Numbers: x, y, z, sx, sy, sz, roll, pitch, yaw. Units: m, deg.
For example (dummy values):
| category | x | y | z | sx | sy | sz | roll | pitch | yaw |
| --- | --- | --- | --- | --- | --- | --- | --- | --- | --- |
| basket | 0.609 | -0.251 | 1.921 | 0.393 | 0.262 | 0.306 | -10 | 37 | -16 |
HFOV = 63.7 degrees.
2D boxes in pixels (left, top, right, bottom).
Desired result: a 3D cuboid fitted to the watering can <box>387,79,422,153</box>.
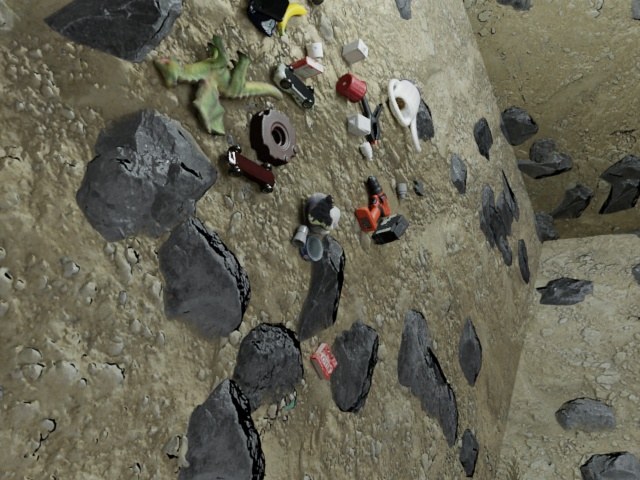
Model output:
| category | x | y | z | sx | sy | sz | roll | pitch | yaw |
| --- | --- | --- | --- | --- | --- | --- | --- | --- | --- |
| watering can | 0.393 | -0.574 | 2.300 | 0.342 | 0.103 | 0.229 | 57 | 42 | -27 |

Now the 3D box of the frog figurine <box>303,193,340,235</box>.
| category | x | y | z | sx | sy | sz | roll | pitch | yaw |
| --- | --- | --- | --- | --- | --- | --- | --- | --- | --- |
| frog figurine | 0.005 | -0.086 | 1.704 | 0.159 | 0.122 | 0.137 | -35 | 106 | -89 |

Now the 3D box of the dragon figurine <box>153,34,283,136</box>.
| category | x | y | z | sx | sy | sz | roll | pitch | yaw |
| --- | --- | --- | --- | --- | --- | --- | --- | --- | --- |
| dragon figurine | -0.268 | -0.403 | 1.423 | 0.406 | 0.122 | 0.245 | 28 | 78 | -45 |
